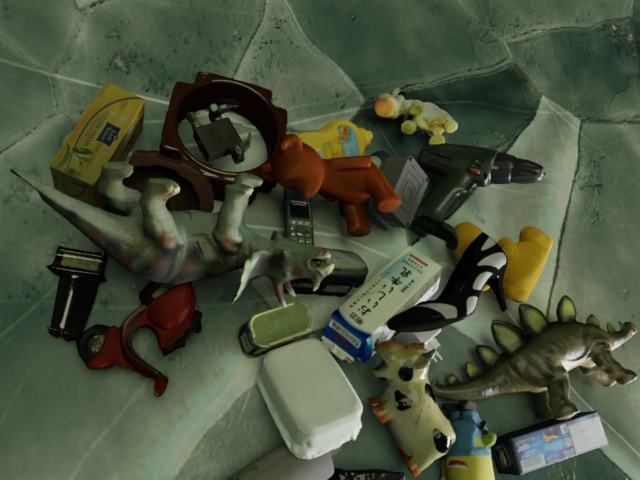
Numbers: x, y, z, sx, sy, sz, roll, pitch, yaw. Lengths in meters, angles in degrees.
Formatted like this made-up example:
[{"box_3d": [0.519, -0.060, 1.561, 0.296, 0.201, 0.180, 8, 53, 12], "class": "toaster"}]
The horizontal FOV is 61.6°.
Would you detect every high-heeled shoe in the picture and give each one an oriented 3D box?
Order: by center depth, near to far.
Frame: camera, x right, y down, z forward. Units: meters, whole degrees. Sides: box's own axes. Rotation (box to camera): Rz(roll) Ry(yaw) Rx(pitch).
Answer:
[{"box_3d": [0.208, 0.065, 0.878, 0.249, 0.086, 0.145, -7, 70, -22], "class": "high-heeled shoe"}]

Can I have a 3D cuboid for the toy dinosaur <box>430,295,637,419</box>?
[{"box_3d": [0.389, 0.216, 0.958, 0.471, 0.105, 0.198, -18, 69, -20], "class": "toy dinosaur"}]

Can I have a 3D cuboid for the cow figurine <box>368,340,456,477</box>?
[{"box_3d": [0.143, 0.245, 0.833, 0.127, 0.085, 0.195, -29, 90, -6], "class": "cow figurine"}]

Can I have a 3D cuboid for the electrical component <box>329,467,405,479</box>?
[{"box_3d": [0.079, 0.399, 0.794, 0.134, 0.058, 0.115, 9, 69, -16], "class": "electrical component"}]

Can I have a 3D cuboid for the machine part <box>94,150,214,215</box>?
[{"box_3d": [-0.247, -0.049, 0.806, 0.179, 0.056, 0.179, -3, 105, -10], "class": "machine part"}]

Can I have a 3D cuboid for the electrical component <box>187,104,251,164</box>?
[{"box_3d": [-0.153, -0.166, 0.838, 0.078, 0.045, 0.102, -19, 78, -27], "class": "electrical component"}]

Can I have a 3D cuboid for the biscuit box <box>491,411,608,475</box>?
[{"box_3d": [0.394, 0.347, 0.926, 0.203, 0.063, 0.059, -7, 73, -22], "class": "biscuit box"}]

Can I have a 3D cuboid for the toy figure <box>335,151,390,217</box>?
[{"box_3d": [0.080, -0.104, 0.989, 0.154, 0.064, 0.057, -52, 122, -31], "class": "toy figure"}]

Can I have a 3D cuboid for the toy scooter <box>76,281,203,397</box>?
[{"box_3d": [-0.236, 0.140, 0.769, 0.184, 0.075, 0.135, -41, 87, -25], "class": "toy scooter"}]

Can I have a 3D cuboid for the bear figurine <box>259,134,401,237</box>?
[{"box_3d": [0.012, -0.089, 0.855, 0.196, 0.120, 0.132, 5, 55, -39], "class": "bear figurine"}]

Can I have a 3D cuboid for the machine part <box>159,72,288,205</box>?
[{"box_3d": [-0.162, -0.173, 0.911, 0.201, 0.087, 0.201, 12, 66, -17], "class": "machine part"}]

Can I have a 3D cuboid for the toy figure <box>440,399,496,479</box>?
[{"box_3d": [0.240, 0.352, 0.859, 0.089, 0.082, 0.180, 9, 65, -15], "class": "toy figure"}]

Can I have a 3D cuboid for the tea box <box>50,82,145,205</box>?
[{"box_3d": [-0.339, -0.145, 0.829, 0.068, 0.098, 0.169, 26, 62, -10], "class": "tea box"}]

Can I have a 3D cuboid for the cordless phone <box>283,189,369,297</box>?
[{"box_3d": [-0.001, -0.003, 0.909, 0.146, 0.088, 0.184, 5, 62, -18], "class": "cordless phone"}]

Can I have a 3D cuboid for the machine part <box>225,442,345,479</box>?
[{"box_3d": [-0.068, 0.339, 0.752, 0.243, 0.079, 0.079, -24, 80, -25], "class": "machine part"}]

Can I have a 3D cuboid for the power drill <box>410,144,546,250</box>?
[{"box_3d": [0.267, -0.088, 0.991, 0.232, 0.085, 0.207, 24, 76, 30], "class": "power drill"}]

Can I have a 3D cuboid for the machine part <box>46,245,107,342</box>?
[{"box_3d": [-0.354, 0.076, 0.772, 0.084, 0.039, 0.139, 10, 65, -25], "class": "machine part"}]

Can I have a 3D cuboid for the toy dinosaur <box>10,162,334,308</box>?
[{"box_3d": [-0.189, 0.001, 0.736, 0.405, 0.131, 0.192, 3, 106, -21], "class": "toy dinosaur"}]

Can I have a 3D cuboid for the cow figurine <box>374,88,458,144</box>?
[{"box_3d": [0.186, -0.256, 1.075, 0.167, 0.068, 0.098, 23, 33, -13], "class": "cow figurine"}]

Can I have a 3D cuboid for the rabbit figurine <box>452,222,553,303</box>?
[{"box_3d": [0.318, 0.039, 1.007, 0.173, 0.121, 0.162, 32, 71, 9], "class": "rabbit figurine"}]
